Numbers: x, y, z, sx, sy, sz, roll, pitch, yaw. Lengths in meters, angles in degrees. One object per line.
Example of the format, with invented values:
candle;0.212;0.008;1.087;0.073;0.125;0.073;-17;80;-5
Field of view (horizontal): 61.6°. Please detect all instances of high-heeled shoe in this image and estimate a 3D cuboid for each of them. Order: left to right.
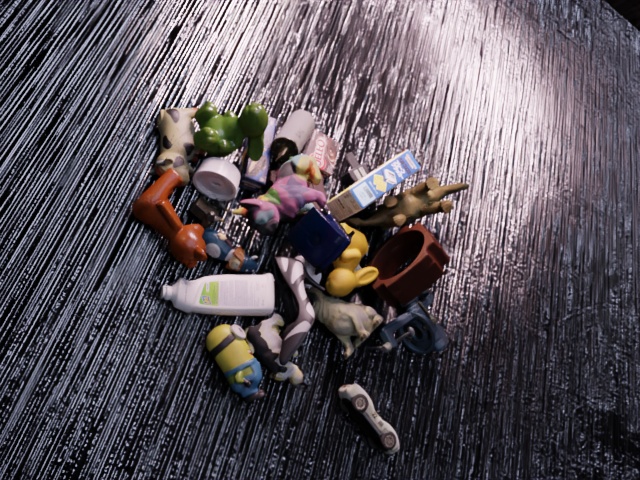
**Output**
high-heeled shoe;-0.081;0.149;1.215;0.145;0.086;0.249;29;52;-3

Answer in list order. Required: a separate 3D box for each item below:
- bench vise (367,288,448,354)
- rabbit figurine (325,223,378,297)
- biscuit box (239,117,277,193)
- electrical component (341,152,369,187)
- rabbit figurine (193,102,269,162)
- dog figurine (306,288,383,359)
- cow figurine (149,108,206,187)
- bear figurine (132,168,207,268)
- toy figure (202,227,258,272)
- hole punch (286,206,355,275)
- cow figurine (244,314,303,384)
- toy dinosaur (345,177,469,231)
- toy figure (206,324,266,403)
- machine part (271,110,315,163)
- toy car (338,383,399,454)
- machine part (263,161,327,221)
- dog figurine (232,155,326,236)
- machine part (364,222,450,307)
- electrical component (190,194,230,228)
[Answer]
bench vise;0.231;0.216;1.419;0.240;0.129;0.223;-23;86;-41
rabbit figurine;0.060;0.067;1.351;0.162;0.122;0.173;33;54;-34
biscuit box;-0.163;-0.228;1.387;0.063;0.059;0.202;18;64;-24
electrical component;0.100;-0.186;1.531;0.075;0.048;0.119;-35;91;-35
rabbit figurine;-0.191;-0.253;1.266;0.159;0.170;0.121;48;33;-45
dog figurine;0.052;0.177;1.352;0.191;0.121;0.172;45;21;11
cow figurine;-0.341;-0.218;1.267;0.127;0.085;0.195;-3;76;-37
bear figurine;-0.313;-0.040;1.195;0.196;0.120;0.132;42;59;-11
toy figure;-0.215;0.031;1.250;0.154;0.064;0.058;35;62;2
hole punch;-0.003;-0.004;1.267;0.092;0.142;0.116;27;21;-51
cow figurine;-0.106;0.264;1.236;0.098;0.068;0.167;-21;80;-28
toy dinosaur;0.270;-0.105;1.504;0.471;0.198;0.105;-16;90;-23
toy figure;-0.184;0.269;1.178;0.089;0.082;0.180;-18;80;-37
machine part;-0.069;-0.275;1.418;0.079;0.079;0.243;39;37;-12
toy car;0.118;0.433;1.300;0.056;0.073;0.201;-40;94;-33
machine part;-0.063;-0.132;1.413;0.179;0.056;0.179;11;67;-27
dog figurine;-0.103;-0.108;1.285;0.219;0.108;0.191;-9;79;-28
machine part;0.224;0.064;1.400;0.201;0.201;0.087;-39;113;9
electrical component;-0.259;-0.070;1.262;0.078;0.045;0.102;48;20;-13
